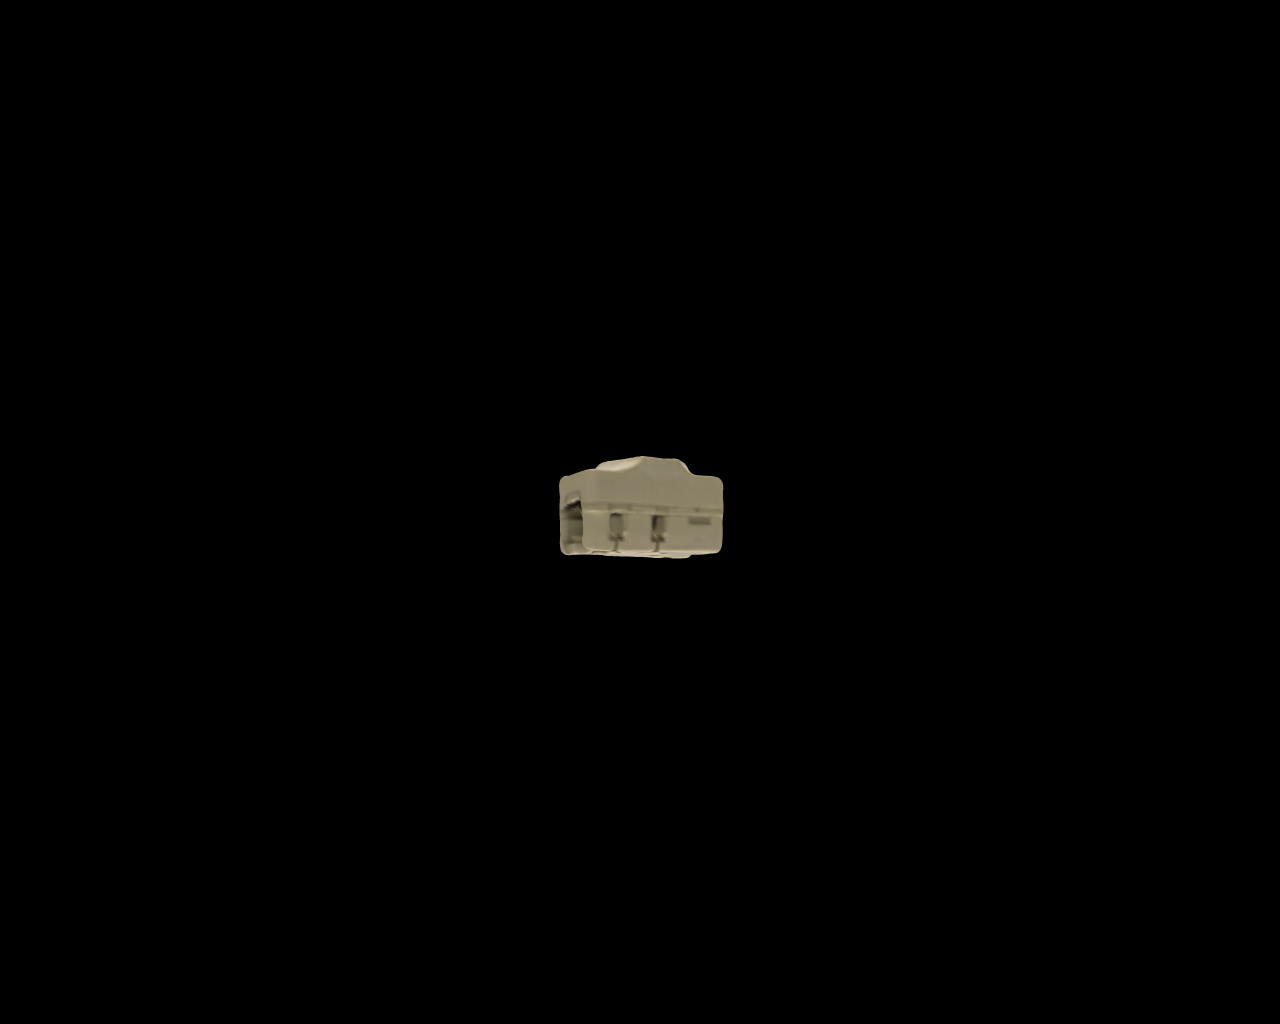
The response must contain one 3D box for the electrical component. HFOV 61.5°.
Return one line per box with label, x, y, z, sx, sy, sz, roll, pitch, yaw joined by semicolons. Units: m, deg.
electrical component;0.001;-0.003;0.650;0.089;0.055;0.050;3;-7;-26
